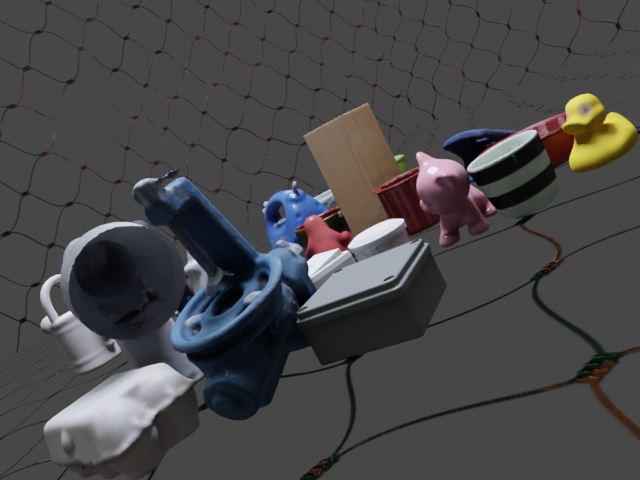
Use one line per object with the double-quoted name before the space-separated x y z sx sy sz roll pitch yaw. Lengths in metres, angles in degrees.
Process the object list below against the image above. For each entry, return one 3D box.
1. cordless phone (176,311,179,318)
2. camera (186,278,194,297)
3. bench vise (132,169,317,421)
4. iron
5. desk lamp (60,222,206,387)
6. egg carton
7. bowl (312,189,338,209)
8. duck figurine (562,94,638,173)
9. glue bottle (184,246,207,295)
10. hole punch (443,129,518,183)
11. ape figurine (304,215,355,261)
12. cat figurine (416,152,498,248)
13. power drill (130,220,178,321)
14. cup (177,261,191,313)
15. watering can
"cordless phone" -0.369 0.102 1.157 0.094 0.185 0.147 -31 9 -21
"camera" -0.206 0.065 1.153 0.137 0.101 0.143 -30 9 -18
"bench vise" -0.088 0.032 0.547 0.121 0.220 0.207 -26 8 10
"iron" -0.072 -0.041 1.237 0.119 0.141 0.257 -32 9 -29
"desk lamp" -0.216 0.086 0.655 0.118 0.213 0.202 -32 10 -30
"egg carton" -0.185 0.171 0.533 0.150 0.069 0.107 -21 11 40
"bowl" 0.018 -0.073 1.379 0.167 0.075 0.167 -27 8 5
"duck figurine" 0.342 -0.143 0.716 0.105 0.086 0.077 -32 9 -28
"glue bottle" -0.165 0.052 0.846 0.037 0.173 0.078 -21 10 36
"hole punch" 0.281 -0.156 0.982 0.101 0.091 0.108 -32 9 -27
"ape figurine" 0.008 0.003 0.874 0.077 0.092 0.076 -24 9 21
"cat figurine" 0.157 -0.060 0.693 0.067 0.118 0.128 -23 9 29
"power drill" -0.289 0.076 0.971 0.076 0.208 0.229 -33 10 -34
"cup" -0.292 0.107 1.196 0.091 0.095 0.118 -27 8 5
"watering can" -0.482 0.161 1.122 0.172 0.194 0.101 -26 9 11
